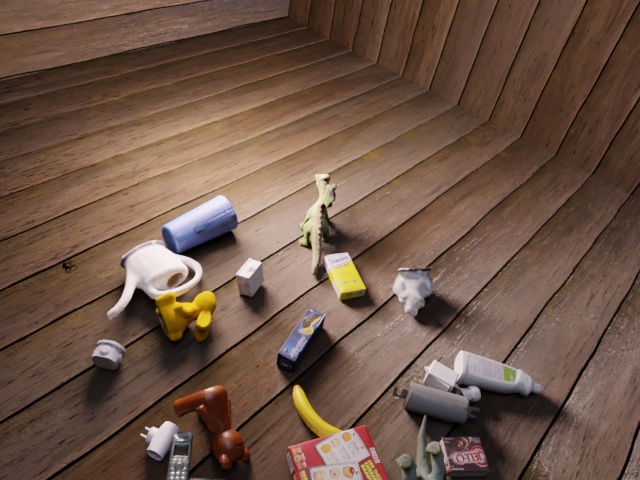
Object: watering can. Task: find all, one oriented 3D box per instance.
[{"bbox_3d":[-0.532,0.111,1.576,0.227,0.102,0.351,38,37,26],"label":"watering can"}]

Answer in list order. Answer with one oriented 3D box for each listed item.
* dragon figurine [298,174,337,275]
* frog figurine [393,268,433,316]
[{"bbox_3d":[0.006,-0.093,1.848,0.122,0.237,0.420,9,40,-12],"label":"dragon figurine"},{"bbox_3d":[0.316,0.178,1.741,0.137,0.121,0.161,5,77,-21],"label":"frog figurine"}]
